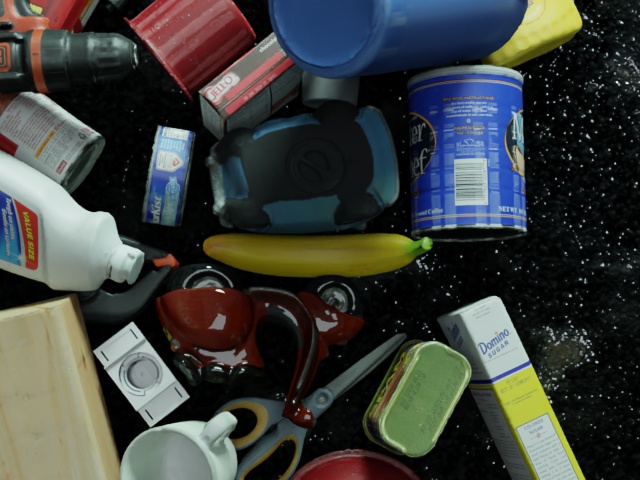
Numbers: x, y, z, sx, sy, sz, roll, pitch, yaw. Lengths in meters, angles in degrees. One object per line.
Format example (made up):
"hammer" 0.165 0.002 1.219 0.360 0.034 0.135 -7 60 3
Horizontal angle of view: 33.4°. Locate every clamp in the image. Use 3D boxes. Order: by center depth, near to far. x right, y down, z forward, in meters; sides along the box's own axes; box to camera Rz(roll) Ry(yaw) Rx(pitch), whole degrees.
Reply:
"clamp" -0.212 0.034 0.934 0.171 0.039 0.120 -25 91 -5

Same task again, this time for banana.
"banana" -0.001 0.009 0.940 0.198 0.069 0.037 -2 64 4

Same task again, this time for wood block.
"wood block" -0.222 0.157 0.873 0.090 0.091 0.206 -13 95 -3

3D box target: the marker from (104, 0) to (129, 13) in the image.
"marker" -0.154 -0.254 0.981 0.020 0.020 0.121 42 81 1

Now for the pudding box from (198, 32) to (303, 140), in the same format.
"pudding box" -0.060 -0.129 0.927 0.090 0.113 0.039 -39 84 -9

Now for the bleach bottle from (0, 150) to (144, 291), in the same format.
"bleach bottle" -0.263 -0.029 0.890 0.251 0.068 0.103 21 107 9

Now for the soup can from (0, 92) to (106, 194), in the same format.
"soup can" -0.247 -0.092 0.930 0.102 0.068 0.068 35 82 -1

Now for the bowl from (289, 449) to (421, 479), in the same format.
"bowl" 0.033 0.264 0.920 0.162 0.055 0.162 1 83 -5

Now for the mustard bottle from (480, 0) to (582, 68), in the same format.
"mustard bottle" 0.160 -0.259 0.990 0.096 0.058 0.191 -24 86 -3

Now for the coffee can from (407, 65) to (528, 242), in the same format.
"coffee can" 0.130 -0.073 0.943 0.102 0.103 0.140 0 83 -5

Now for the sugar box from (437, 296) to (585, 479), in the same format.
"sugar box" 0.165 0.137 0.926 0.048 0.093 0.176 -21 86 -8

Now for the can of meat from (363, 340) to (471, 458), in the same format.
"can of meat" 0.084 0.137 0.924 0.057 0.084 0.102 29 82 -1

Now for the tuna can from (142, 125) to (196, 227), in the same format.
"tuna can" -0.131 -0.055 0.927 0.033 0.086 0.086 9 83 -6

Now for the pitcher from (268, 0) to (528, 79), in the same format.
"pitcher" 0.058 -0.197 0.874 0.145 0.242 0.149 38 122 19

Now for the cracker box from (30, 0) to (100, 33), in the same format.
"cracker box" -0.298 -0.258 0.942 0.213 0.072 0.164 29 83 -1

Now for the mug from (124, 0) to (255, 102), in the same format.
"mug" -0.105 -0.175 0.942 0.081 0.093 0.117 -39 127 -1

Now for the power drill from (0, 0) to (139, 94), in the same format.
"power drill" -0.245 -0.212 0.875 0.184 0.057 0.187 -4 86 -2

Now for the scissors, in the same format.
"scissors" -0.019 0.136 0.949 0.096 0.016 0.201 38 81 0
